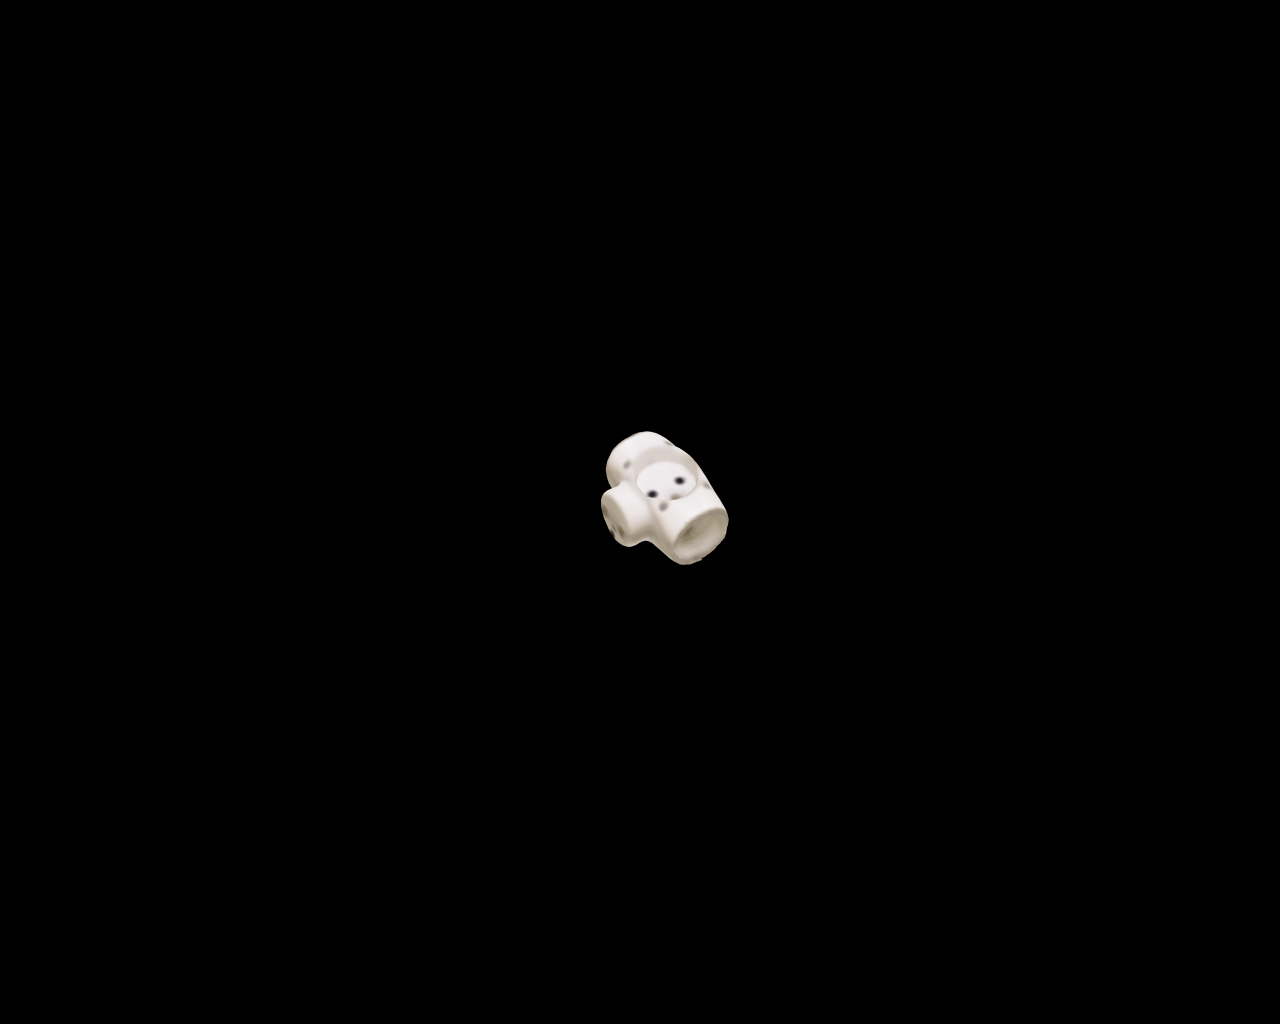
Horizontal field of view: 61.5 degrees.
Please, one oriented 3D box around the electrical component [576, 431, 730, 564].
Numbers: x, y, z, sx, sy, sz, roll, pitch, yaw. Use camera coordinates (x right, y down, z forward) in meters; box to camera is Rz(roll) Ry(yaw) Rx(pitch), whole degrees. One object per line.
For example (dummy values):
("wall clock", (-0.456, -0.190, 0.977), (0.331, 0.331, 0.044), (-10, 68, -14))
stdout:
("electrical component", (0.001, -0.003, 0.650), (0.079, 0.077, 0.044), (-25, -36, -20))
